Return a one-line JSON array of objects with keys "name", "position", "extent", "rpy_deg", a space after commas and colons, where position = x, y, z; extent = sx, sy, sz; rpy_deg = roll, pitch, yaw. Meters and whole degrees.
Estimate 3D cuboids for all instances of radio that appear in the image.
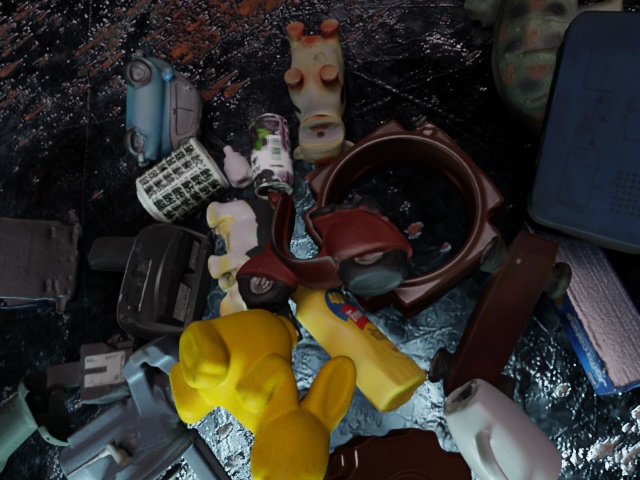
[{"name": "radio", "position": [0.294, -0.109, 0.545], "extent": [0.131, 0.073, 0.229], "rpy_deg": [12, 87, 15]}]

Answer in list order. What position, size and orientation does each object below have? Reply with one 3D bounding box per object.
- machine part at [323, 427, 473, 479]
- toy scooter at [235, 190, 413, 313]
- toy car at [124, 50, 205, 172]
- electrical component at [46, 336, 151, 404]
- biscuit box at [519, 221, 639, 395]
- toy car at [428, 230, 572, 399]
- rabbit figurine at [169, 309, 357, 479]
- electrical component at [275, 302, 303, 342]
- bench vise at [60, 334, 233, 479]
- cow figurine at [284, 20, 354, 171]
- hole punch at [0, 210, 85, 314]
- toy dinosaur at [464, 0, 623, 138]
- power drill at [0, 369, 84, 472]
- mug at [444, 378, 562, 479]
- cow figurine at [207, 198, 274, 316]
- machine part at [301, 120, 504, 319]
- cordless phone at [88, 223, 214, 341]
[{"name": "machine part", "position": [0.080, 0.270, 0.521], "extent": [0.179, 0.056, 0.179], "rpy_deg": [9, 64, -18]}, {"name": "toy scooter", "position": [-0.001, -0.002, 0.565], "extent": [0.184, 0.075, 0.135], "rpy_deg": [-12, 59, 6]}, {"name": "toy car", "position": [-0.211, -0.173, 0.738], "extent": [0.103, 0.109, 0.161], "rpy_deg": [-2, 80, -8]}, {"name": "electrical component", "position": [-0.270, 0.165, 0.665], "extent": [0.119, 0.047, 0.075], "rpy_deg": [-14, 69, 7]}, {"name": "biscuit box", "position": [0.290, 0.062, 0.584], "extent": [0.063, 0.059, 0.203], "rpy_deg": [-20, 69, 3]}, {"name": "toy car", "position": [0.188, 0.087, 0.570], "extent": [0.089, 0.053, 0.202], "rpy_deg": [21, 102, 5]}, {"name": "rabbit figurine", "position": [-0.045, 0.159, 0.503], "extent": [0.173, 0.162, 0.121], "rpy_deg": [57, 132, 32]}, {"name": "electrical component", "position": [-0.041, 0.088, 0.620], "extent": [0.021, 0.094, 0.063], "rpy_deg": [-23, 73, -4]}, {"name": "bench vise", "position": [-0.149, 0.232, 0.589], "extent": [0.224, 0.129, 0.240], "rpy_deg": [-35, 90, -12]}, {"name": "cow figurine", "position": [-0.002, -0.176, 0.698], "extent": [0.086, 0.127, 0.195], "rpy_deg": [-7, 57, 8]}, {"name": "hole punch", "position": [-0.378, 0.035, 0.718], "extent": [0.116, 0.092, 0.142], "rpy_deg": [4, 67, -19]}, {"name": "toy dinosaur", "position": [0.275, -0.227, 0.657], "extent": [0.192, 0.131, 0.404], "rpy_deg": [-3, 76, 23]}, {"name": "power drill", "position": [-0.384, 0.274, 0.642], "extent": [0.207, 0.086, 0.232], "rpy_deg": [-41, 67, 4]}, {"name": "mug", "position": [0.169, 0.198, 0.524], "extent": [0.081, 0.109, 0.107], "rpy_deg": [-40, 89, 26]}, {"name": "cow figurine", "position": [-0.085, 0.029, 0.666], "extent": [0.098, 0.068, 0.167], "rpy_deg": [-9, 72, 0]}, {"name": "machine part", "position": [0.096, -0.027, 0.637], "extent": [0.201, 0.087, 0.201], "rpy_deg": [-36, 71, -2]}, {"name": "cordless phone", "position": [-0.236, 0.051, 0.688], "extent": [0.184, 0.088, 0.146], "rpy_deg": [0, 69, 22]}]
